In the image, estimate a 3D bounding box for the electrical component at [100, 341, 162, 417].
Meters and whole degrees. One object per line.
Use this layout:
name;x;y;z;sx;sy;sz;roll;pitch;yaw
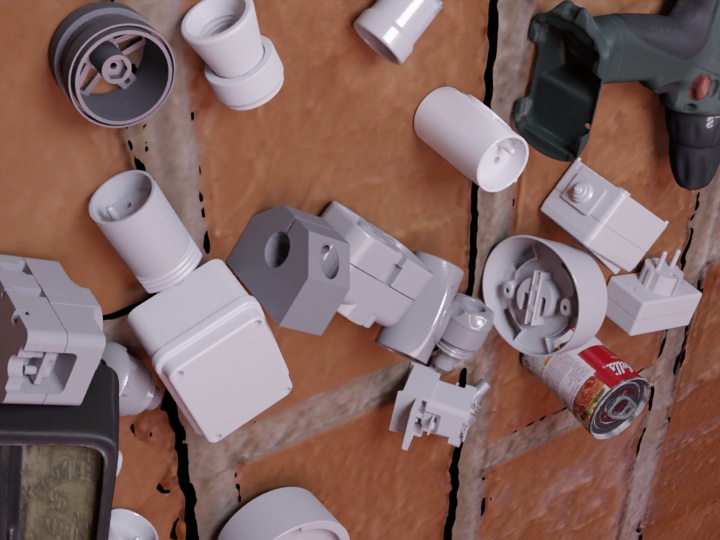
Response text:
electrical component;-0.159;0.078;0.726;0.048;0.048;0.062;-47;144;3

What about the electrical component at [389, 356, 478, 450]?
electrical component;0.063;0.114;0.900;0.081;0.064;0.042;-59;162;-56

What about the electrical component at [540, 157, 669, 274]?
electrical component;0.196;-0.044;0.888;0.096;0.061;0.061;24;106;-46

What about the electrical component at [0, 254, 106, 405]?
electrical component;-0.190;0.035;0.632;0.056;0.089;0.050;8;117;-41

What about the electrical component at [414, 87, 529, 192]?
electrical component;0.087;-0.085;0.760;0.044;0.077;0.079;-50;138;6

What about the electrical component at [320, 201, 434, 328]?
electrical component;0.000;0.000;0.778;0.059;0.053;0.095;-52;137;8

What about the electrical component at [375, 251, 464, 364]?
electrical component;0.049;0.033;0.842;0.079;0.044;0.077;54;59;-76

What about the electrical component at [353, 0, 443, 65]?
electrical component;0.025;-0.160;0.682;0.046;0.040;0.040;-51;138;-2

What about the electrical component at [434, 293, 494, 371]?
electrical component;0.081;0.054;0.891;0.043;0.043;0.062;4;121;-39

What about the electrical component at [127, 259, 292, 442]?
electrical component;-0.099;0.058;0.731;0.078;0.057;0.113;-33;147;-12

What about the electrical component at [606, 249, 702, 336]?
electrical component;0.279;0.014;1.008;0.083;0.047;0.075;-7;126;-34

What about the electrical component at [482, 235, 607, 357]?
electrical component;0.150;0.022;0.881;0.064;0.099;0.099;1;122;-45

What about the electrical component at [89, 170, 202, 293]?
electrical component;-0.130;-0.019;0.671;0.043;0.043;0.081;-36;137;-9

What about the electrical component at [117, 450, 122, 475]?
electrical component;-0.193;0.151;0.763;0.035;0.035;0.061;6;120;-40

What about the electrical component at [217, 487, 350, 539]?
electrical component;-0.070;0.231;0.902;0.108;0.060;0.108;-21;133;-24

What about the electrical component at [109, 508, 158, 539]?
electrical component;-0.203;0.220;0.803;0.079;0.044;0.077;20;108;-45

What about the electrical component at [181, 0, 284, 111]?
electrical component;-0.073;-0.127;0.628;0.045;0.045;0.055;-36;138;-9

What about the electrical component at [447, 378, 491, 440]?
electrical component;0.092;0.123;0.961;0.061;0.035;0.035;-47;138;-1
